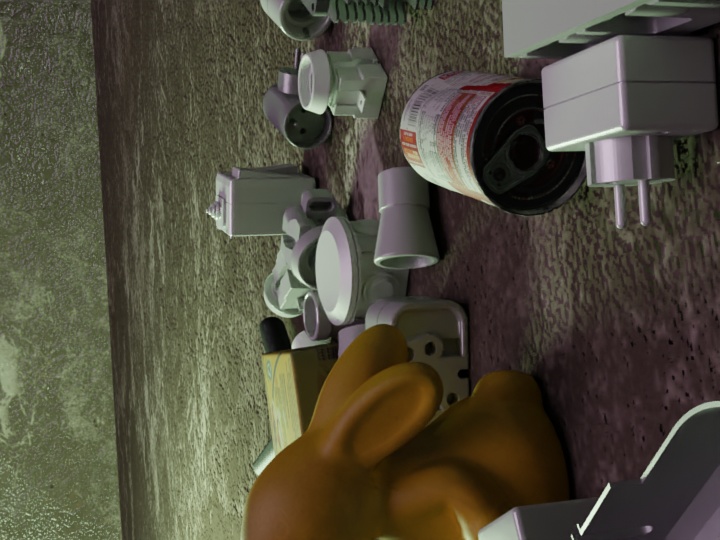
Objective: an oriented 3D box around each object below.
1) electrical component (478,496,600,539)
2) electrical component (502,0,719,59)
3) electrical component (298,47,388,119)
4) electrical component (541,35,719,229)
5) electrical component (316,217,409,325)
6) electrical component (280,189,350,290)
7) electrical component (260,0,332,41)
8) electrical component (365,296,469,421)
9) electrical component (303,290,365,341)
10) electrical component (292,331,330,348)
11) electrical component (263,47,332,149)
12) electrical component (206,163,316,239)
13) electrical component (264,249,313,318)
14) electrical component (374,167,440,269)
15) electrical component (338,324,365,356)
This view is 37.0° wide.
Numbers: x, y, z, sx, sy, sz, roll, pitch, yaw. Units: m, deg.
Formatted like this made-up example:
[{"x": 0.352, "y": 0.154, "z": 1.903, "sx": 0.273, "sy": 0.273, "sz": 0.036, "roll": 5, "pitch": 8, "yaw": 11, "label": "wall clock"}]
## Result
[{"x": 0.101, "y": 0.152, "z": 0.509, "sx": 0.047, "sy": 0.066, "sz": 0.076, "roll": 122, "pitch": 141, "yaw": -58, "label": "electrical component"}, {"x": 0.118, "y": -0.143, "z": 0.432, "sx": 0.150, "sy": 0.062, "sz": 0.089, "roll": 178, "pitch": 89, "yaw": -71, "label": "electrical component"}, {"x": -0.015, "y": -0.142, "z": 0.817, "sx": 0.066, "sy": 0.055, "sz": 0.048, "roll": -113, "pitch": 28, "yaw": -44, "label": "electrical component"}, {"x": 0.117, "y": -0.057, "z": 0.468, "sx": 0.066, "sy": 0.047, "sz": 0.076, "roll": 175, "pitch": 92, "yaw": -71, "label": "electrical component"}, {"x": 0.000, "y": 0.000, "z": 0.799, "sx": 0.080, "sy": 0.051, "sz": 0.080, "roll": 177, "pitch": 90, "yaw": -71, "label": "electrical component"}, {"x": -0.032, "y": -0.019, "z": 0.881, "sx": 0.057, "sy": 0.058, "sz": 0.078, "roll": -119, "pitch": 33, "yaw": -57, "label": "electrical component"}, {"x": -0.052, "y": -0.228, "z": 0.917, "sx": 0.047, "sy": 0.055, "sz": 0.055, "roll": -121, "pitch": 34, "yaw": -47, "label": "electrical component"}, {"x": 0.035, "y": 0.066, "z": 0.704, "sx": 0.059, "sy": 0.054, "sz": 0.095, "roll": -173, "pitch": 81, "yaw": -70, "label": "electrical component"}, {"x": -0.018, "y": 0.035, "z": 0.862, "sx": 0.040, "sy": 0.046, "sz": 0.040, "roll": 178, "pitch": 90, "yaw": -71, "label": "electrical component"}, {"x": -0.039, "y": 0.077, "z": 0.938, "sx": 0.046, "sy": 0.040, "sz": 0.040, "roll": -122, "pitch": 34, "yaw": -63, "label": "electrical component"}, {"x": -0.055, "y": -0.155, "z": 0.947, "sx": 0.077, "sy": 0.043, "sz": 0.079, "roll": -131, "pitch": 42, "yaw": -61, "label": "electrical component"}, {"x": -0.093, "y": -0.065, "z": 0.987, "sx": 0.062, "sy": 0.096, "sz": 0.061, "roll": -149, "pitch": 59, "yaw": -67, "label": "electrical component"}, {"x": -0.059, "y": 0.012, "z": 0.978, "sx": 0.055, "sy": 0.048, "sz": 0.066, "roll": -53, "pitch": 43, "yaw": 49, "label": "electrical component"}, {"x": 0.030, "y": -0.037, "z": 0.726, "sx": 0.044, "sy": 0.044, "sz": 0.065, "roll": 145, "pitch": 125, "yaw": -67, "label": "electrical component"}, {"x": 0.015, "y": 0.076, "z": 0.776, "sx": 0.079, "sy": 0.044, "sz": 0.077, "roll": 141, "pitch": 125, "yaw": -66, "label": "electrical component"}]
